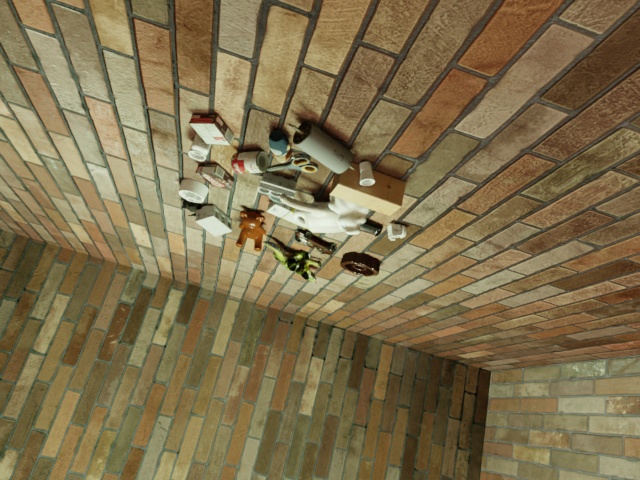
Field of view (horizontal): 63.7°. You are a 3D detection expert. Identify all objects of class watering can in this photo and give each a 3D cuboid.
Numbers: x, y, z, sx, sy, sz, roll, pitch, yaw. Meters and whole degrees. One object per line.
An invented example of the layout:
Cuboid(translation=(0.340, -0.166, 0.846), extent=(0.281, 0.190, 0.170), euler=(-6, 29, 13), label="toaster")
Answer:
Cuboid(translation=(0.005, -0.089, 1.773), extent=(0.224, 0.105, 0.343), euler=(-1, 165, 17), label="watering can")

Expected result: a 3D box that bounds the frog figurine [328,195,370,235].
Cuboid(translation=(0.092, -0.102, 1.654), extent=(0.137, 0.162, 0.120), euler=(10, 157, 11), label="frog figurine")

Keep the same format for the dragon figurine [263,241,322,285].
Cuboid(translation=(-0.152, 0.102, 2.470), extent=(0.406, 0.124, 0.242), euler=(36, 160, -25), label="dragon figurine")
